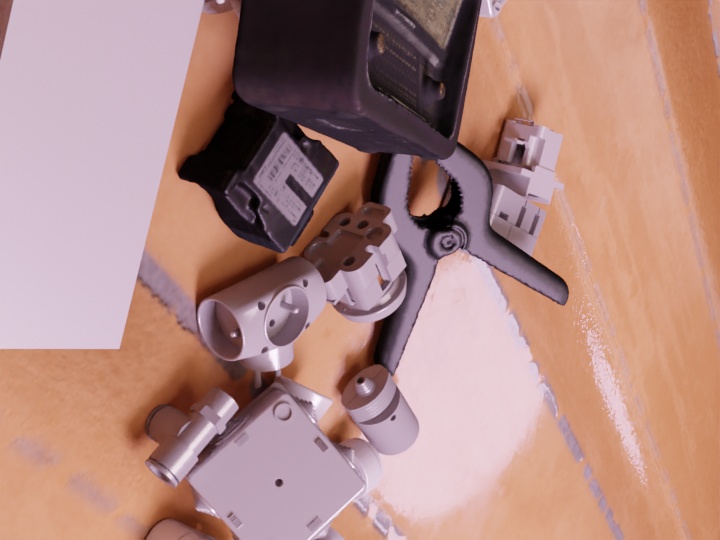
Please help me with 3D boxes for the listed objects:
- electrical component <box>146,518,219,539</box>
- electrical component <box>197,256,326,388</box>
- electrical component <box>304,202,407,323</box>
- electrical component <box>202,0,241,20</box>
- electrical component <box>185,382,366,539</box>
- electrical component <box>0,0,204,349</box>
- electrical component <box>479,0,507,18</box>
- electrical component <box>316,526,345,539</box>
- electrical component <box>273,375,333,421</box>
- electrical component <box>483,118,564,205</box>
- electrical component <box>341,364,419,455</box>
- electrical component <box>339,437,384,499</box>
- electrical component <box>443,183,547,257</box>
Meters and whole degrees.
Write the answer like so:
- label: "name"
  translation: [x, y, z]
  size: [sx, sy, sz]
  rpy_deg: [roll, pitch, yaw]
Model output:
- label: "electrical component"
  translation: [-0.102, 0.212, 0.724]
  size: [0.053, 0.059, 0.095]
  rpy_deg: [-61, 143, -13]
- label: "electrical component"
  translation: [-0.062, 0.040, 0.707]
  size: [0.077, 0.044, 0.079]
  rpy_deg: [-28, 127, -43]
- label: "electrical component"
  translation: [0.000, 0.000, 0.760]
  size: [0.078, 0.058, 0.057]
  rpy_deg: [-49, 137, -26]
- label: "electrical component"
  translation: [-0.079, -0.162, 0.565]
  size: [0.043, 0.079, 0.077]
  rpy_deg: [-35, 148, 17]
- label: "electrical component"
  translation: [-0.056, 0.135, 0.702]
  size: [0.100, 0.048, 0.099]
  rpy_deg: [-41, 96, -10]
- label: "electrical component"
  translation: [-0.155, -0.059, 0.524]
  size: [0.105, 0.060, 0.186]
  rpy_deg: [6, 101, -54]
- label: "electrical component"
  translation: [0.083, -0.231, 0.761]
  size: [0.096, 0.061, 0.061]
  rpy_deg: [-54, 142, -34]
- label: "electrical component"
  translation: [-0.052, 0.219, 0.807]
  size: [0.077, 0.043, 0.079]
  rpy_deg: [-49, 139, -26]
- label: "electrical component"
  translation: [-0.051, 0.107, 0.754]
  size: [0.045, 0.045, 0.055]
  rpy_deg: [36, 77, -53]
- label: "electrical component"
  translation: [0.142, -0.093, 0.914]
  size: [0.081, 0.042, 0.063]
  rpy_deg: [11, 96, -55]
- label: "electrical component"
  translation: [0.014, 0.107, 0.839]
  size: [0.043, 0.043, 0.081]
  rpy_deg: [-54, 142, -21]
- label: "electrical component"
  translation: [-0.015, 0.159, 0.826]
  size: [0.055, 0.045, 0.045]
  rpy_deg: [-26, 126, -45]
- label: "electrical component"
  translation: [0.108, -0.037, 0.888]
  size: [0.089, 0.050, 0.055]
  rpy_deg: [21, 89, -54]
